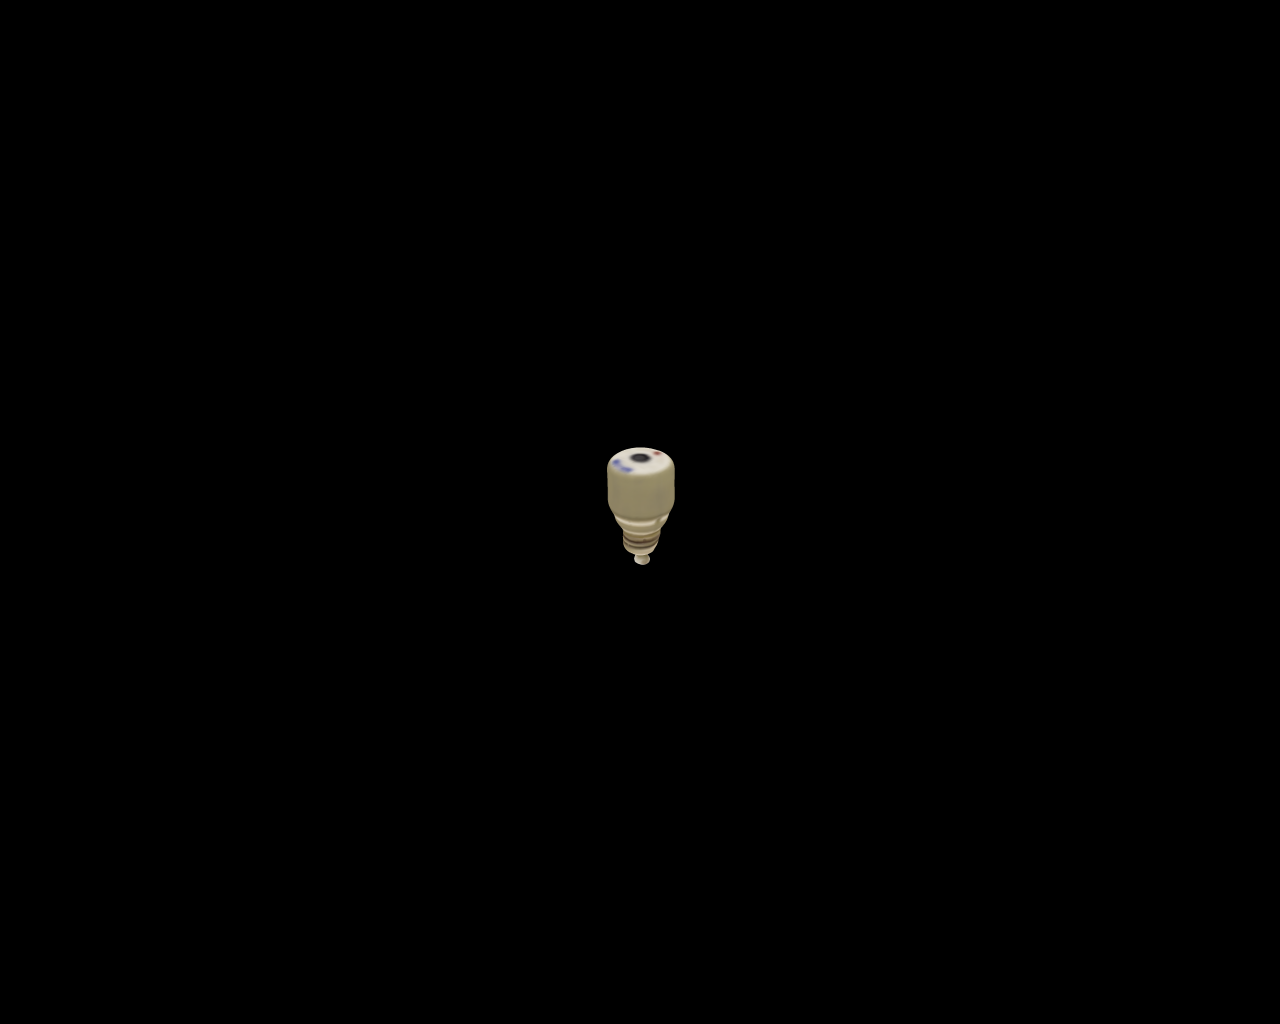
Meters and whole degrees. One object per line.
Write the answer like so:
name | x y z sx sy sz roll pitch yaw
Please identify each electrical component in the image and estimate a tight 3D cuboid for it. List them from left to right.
electrical component | 0.001 -0.003 0.650 0.040 0.078 0.040 0 29 0
